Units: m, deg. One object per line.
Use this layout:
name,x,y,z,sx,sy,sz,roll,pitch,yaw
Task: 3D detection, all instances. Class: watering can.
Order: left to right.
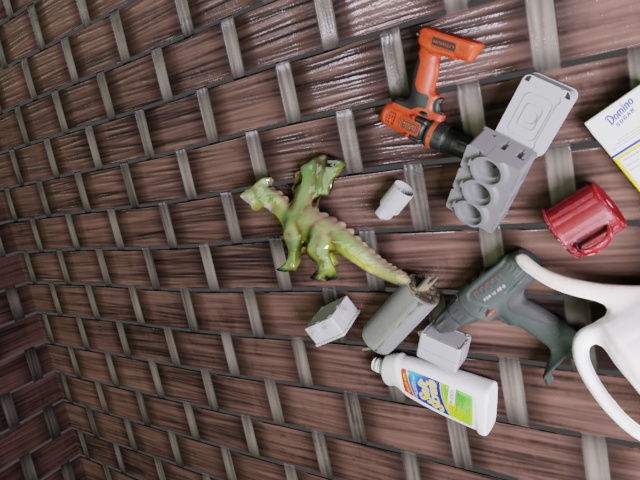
watering can,0.459,0.122,0.733,0.222,0.352,0.104,-35,-17,17

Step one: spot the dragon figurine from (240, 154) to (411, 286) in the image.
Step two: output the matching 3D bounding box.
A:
dragon figurine,0.003,-0.053,1.045,0.411,0.241,0.123,7,11,33
